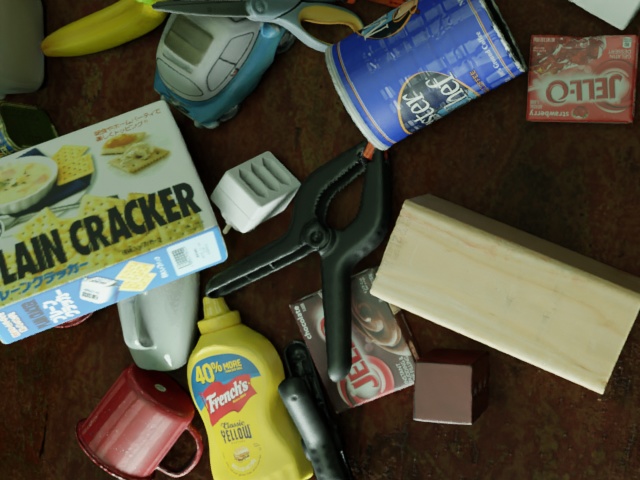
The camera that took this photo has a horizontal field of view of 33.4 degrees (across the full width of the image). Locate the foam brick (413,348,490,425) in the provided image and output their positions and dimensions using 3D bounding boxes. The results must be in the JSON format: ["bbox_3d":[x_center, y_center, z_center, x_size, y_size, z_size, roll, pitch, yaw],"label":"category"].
[{"bbox_3d":[0.116,0.127,0.934,0.051,0.078,0.053,3,95,20],"label":"foam brick"}]

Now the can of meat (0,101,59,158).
[{"bbox_3d":[-0.317,-0.094,1.051,0.084,0.102,0.057,-25,85,16],"label":"can of meat"}]

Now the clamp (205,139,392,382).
[{"bbox_3d":[-0.006,0.001,0.959,0.165,0.036,0.210,23,89,26],"label":"clamp"}]

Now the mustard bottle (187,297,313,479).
[{"bbox_3d":[-0.076,0.144,1.009,0.096,0.058,0.191,-17,88,30],"label":"mustard bottle"}]

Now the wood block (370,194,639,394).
[{"bbox_3d":[0.160,0.041,0.905,0.206,0.090,0.090,23,102,15],"label":"wood block"}]

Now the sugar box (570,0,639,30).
[{"bbox_3d":[0.201,-0.259,0.881,0.176,0.048,0.093,33,124,11],"label":"sugar box"}]

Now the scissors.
[{"bbox_3d":[-0.048,-0.217,0.927,0.016,0.201,0.096,-22,61,58],"label":"scissors"}]

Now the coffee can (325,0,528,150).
[{"bbox_3d":[0.090,-0.154,0.907,0.140,0.102,0.103,-28,85,18],"label":"coffee can"}]

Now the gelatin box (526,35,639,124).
[{"bbox_3d":[0.222,-0.136,0.902,0.089,0.030,0.073,4,96,19],"label":"gelatin box"}]

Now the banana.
[{"bbox_3d":[-0.192,-0.210,1.006,0.198,0.069,0.037,-13,82,50],"label":"banana"}]

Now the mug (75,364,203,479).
[{"bbox_3d":[-0.165,0.181,1.031,0.117,0.093,0.081,37,100,-2],"label":"mug"}]

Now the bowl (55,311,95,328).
[{"bbox_3d":[-0.284,0.013,1.056,0.162,0.055,0.162,5,101,29],"label":"bowl"}]

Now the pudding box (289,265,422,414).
[{"bbox_3d":[0.036,0.091,0.978,0.090,0.039,0.113,-25,86,19],"label":"pudding box"}]

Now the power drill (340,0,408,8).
[{"bbox_3d":[0.036,-0.275,0.860,0.188,0.184,0.057,128,144,-49],"label":"power drill"}]

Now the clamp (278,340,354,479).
[{"bbox_3d":[0.000,0.179,0.960,0.039,0.120,0.171,-22,92,11],"label":"clamp"}]
